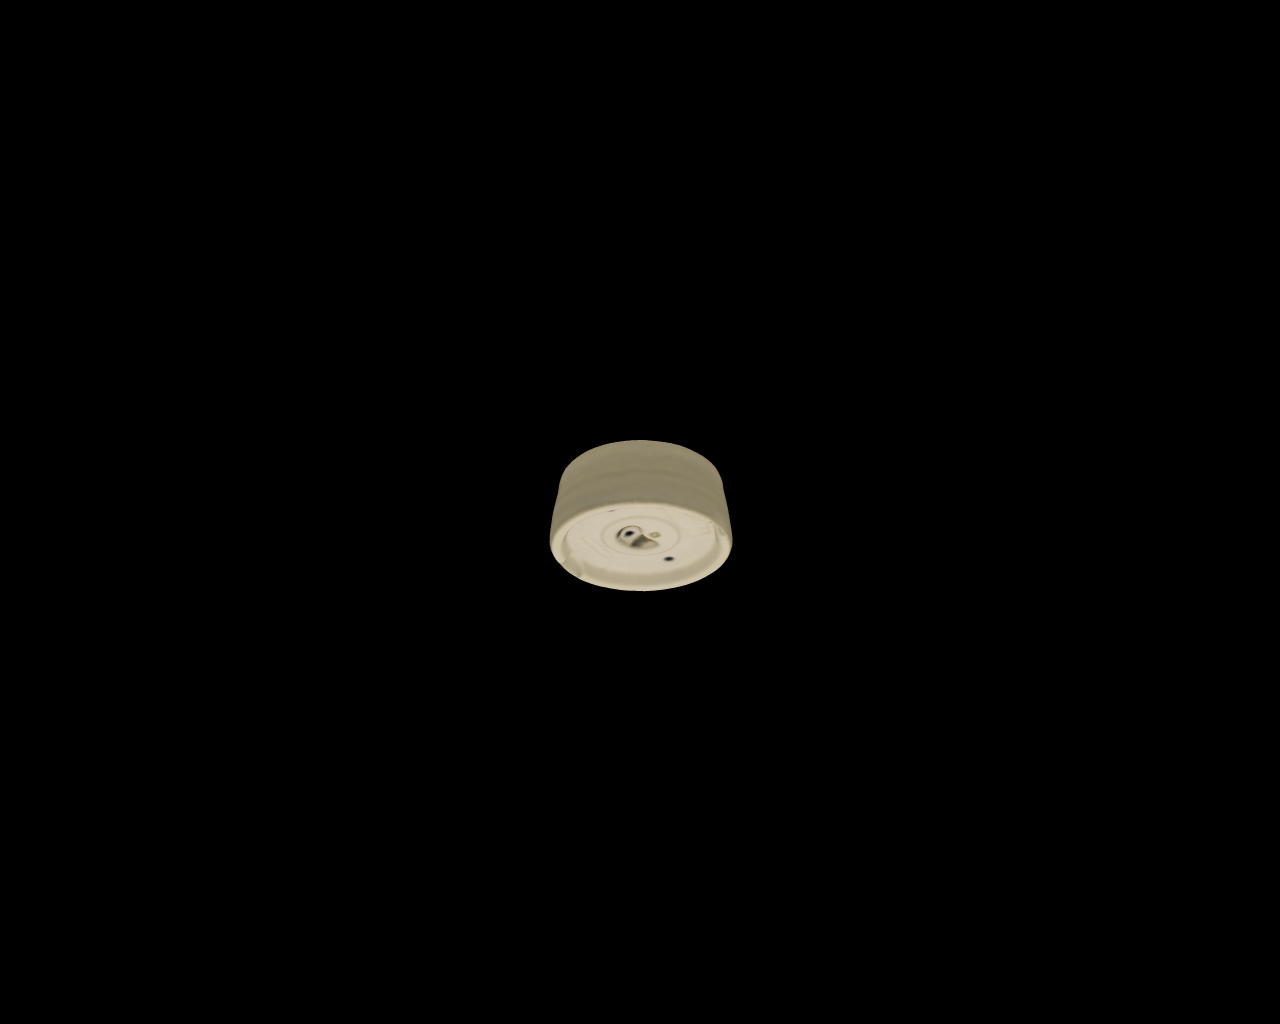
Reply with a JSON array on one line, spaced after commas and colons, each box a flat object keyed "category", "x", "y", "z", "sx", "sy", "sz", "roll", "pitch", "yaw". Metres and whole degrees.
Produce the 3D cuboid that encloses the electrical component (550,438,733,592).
[{"category": "electrical component", "x": 0.001, "y": -0.003, "z": 0.650, "sx": 0.108, "sy": 0.060, "sz": 0.108, "roll": 0, "pitch": -31, "yaw": 0}]
